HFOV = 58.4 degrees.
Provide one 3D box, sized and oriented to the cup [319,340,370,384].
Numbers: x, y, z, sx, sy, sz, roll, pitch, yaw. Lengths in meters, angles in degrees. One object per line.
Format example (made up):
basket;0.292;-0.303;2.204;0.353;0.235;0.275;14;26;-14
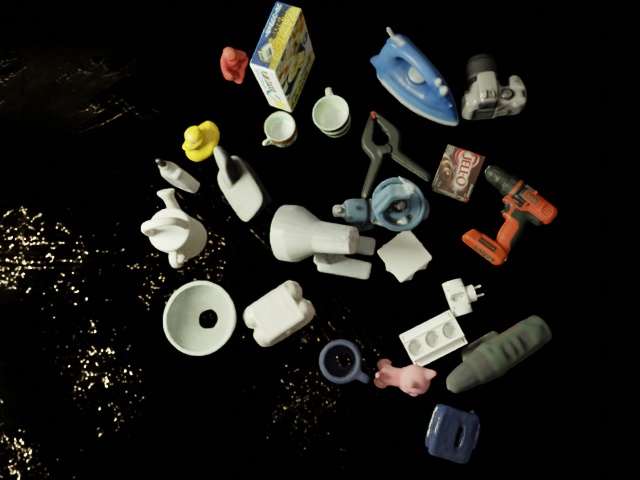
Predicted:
cup;0.060;0.269;1.237;0.117;0.095;0.092;33;85;12

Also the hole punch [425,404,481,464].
hole punch;0.278;0.401;1.188;0.101;0.091;0.109;16;82;10

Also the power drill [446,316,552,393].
power drill;0.346;0.234;1.151;0.229;0.208;0.075;-33;77;0

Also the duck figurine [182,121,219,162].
duck figurine;-0.293;-0.248;1.383;0.077;0.086;0.104;33;85;12

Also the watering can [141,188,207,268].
watering can;-0.336;-0.028;1.290;0.101;0.194;0.173;-31;77;1

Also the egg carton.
egg carton;-0.092;0.167;1.288;0.150;0.069;0.107;-34;77;0

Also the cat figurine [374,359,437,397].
cat figurine;0.177;0.292;1.207;0.127;0.118;0.067;7;80;8

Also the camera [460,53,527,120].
camera;0.393;-0.359;1.313;0.143;0.101;0.137;-5;79;6

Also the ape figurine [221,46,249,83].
ape figurine;-0.215;-0.440;1.407;0.078;0.092;0.076;-36;77;-1

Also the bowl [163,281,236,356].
bowl;-0.263;0.179;1.304;0.167;0.075;0.167;-1;79;7

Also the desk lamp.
desk lamp;0.011;0.004;1.232;0.203;0.213;0.118;9;80;9

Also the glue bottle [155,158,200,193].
glue bottle;-0.340;-0.156;1.326;0.078;0.173;0.037;24;83;11

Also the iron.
iron;0.233;-0.378;1.315;0.118;0.141;0.258;-42;77;-2

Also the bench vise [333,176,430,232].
bench vise;0.135;-0.066;1.228;0.207;0.220;0.121;-23;77;2

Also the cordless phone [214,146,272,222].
cordless phone;-0.188;-0.131;1.297;0.094;0.185;0.147;-36;77;-1
